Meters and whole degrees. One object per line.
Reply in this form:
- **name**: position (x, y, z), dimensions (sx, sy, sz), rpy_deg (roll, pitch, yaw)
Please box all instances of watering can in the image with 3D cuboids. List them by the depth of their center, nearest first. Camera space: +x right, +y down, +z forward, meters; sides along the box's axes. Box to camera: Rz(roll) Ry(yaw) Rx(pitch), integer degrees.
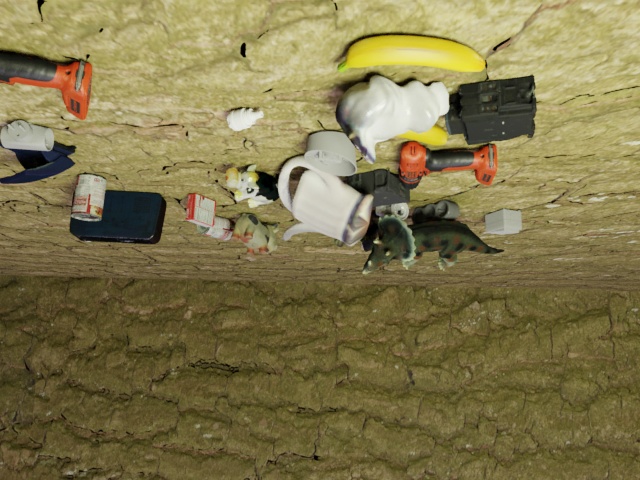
- **watering can**: position (0.004, -0.059, 1.174), dimensions (0.225, 0.106, 0.340), rpy_deg (28, 150, 11)

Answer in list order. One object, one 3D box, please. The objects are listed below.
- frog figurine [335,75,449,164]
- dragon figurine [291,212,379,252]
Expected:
- **frog figurine**: position (0.107, -0.199, 0.771), dimensions (0.159, 0.125, 0.135), rpy_deg (-38, 147, 8)
- **dragon figurine**: position (0.110, -0.037, 1.530), dimensions (0.409, 0.122, 0.243), rpy_deg (10, -178, -25)
